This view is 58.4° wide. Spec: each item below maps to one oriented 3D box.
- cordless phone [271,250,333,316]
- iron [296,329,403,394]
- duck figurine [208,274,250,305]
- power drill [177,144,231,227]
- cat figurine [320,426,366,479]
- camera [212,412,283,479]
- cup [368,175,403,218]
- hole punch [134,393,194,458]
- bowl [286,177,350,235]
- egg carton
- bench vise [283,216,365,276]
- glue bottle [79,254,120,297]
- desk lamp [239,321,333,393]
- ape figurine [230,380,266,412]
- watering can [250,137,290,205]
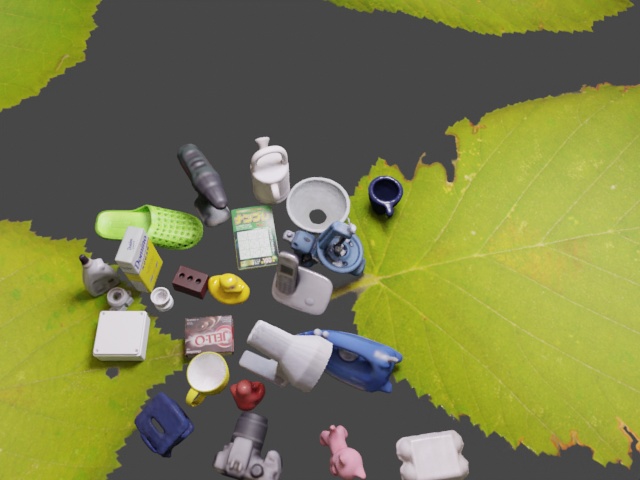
[{"bbox_3d":[-0.041,0.096,1.355,0.147,0.185,0.094,18,64,7],"label":"cordless phone"},{"bbox_3d":[0.060,0.251,1.305,0.258,0.141,0.119,20,64,8],"label":"iron"},{"bbox_3d":[-0.225,0.109,1.395,0.104,0.086,0.077,17,64,6],"label":"duck figurine"},{"bbox_3d":[-0.282,-0.123,1.443,0.076,0.208,0.229,-28,67,-15],"label":"power drill"},{"bbox_3d":[0.048,0.454,1.214,0.067,0.118,0.127,-19,65,-11],"label":"cat figurine"},{"bbox_3d":[-0.143,0.444,1.221,0.143,0.101,0.137,14,63,5],"label":"camera"},{"bbox_3d":[0.171,-0.098,1.514,0.092,0.095,0.117,-7,63,-6],"label":"cup"},{"bbox_3d":[-0.339,0.402,1.239,0.101,0.091,0.108,-40,71,-20],"label":"hole punch"},{"bbox_3d":[-0.005,-0.077,1.506,0.167,0.075,0.167,1,63,-2],"label":"bowl"},{"bbox_3d":[0.243,0.475,1.239,0.150,0.069,0.107,-7,64,-6],"label":"egg carton"},{"bbox_3d":[0.013,0.016,1.379,0.207,0.220,0.121,0,63,-2],"label":"bench vise"},{"bbox_3d":[-0.532,0.075,1.350,0.078,0.173,0.037,-32,68,-17],"label":"glue bottle"},{"bbox_3d":[-0.080,0.255,1.256,0.203,0.213,0.118,23,64,9],"label":"desk lamp"},{"bbox_3d":[-0.164,0.339,1.278,0.077,0.092,0.076,17,64,7],"label":"ape figurine"},{"bbox_3d":[-0.134,-0.187,1.490,0.101,0.194,0.172,-33,69,-17],"label":"watering can"}]
